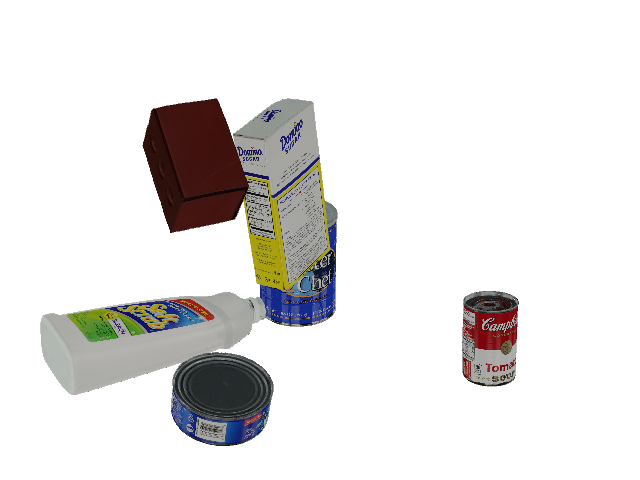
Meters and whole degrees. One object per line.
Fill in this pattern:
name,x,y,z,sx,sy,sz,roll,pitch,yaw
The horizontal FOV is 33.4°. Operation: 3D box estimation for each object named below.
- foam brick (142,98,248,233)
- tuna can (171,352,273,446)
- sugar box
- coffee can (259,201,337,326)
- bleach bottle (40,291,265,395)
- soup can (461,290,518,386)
foam brick,-0.091,-0.055,0.771,0.051,0.078,0.053,-12,-22,-22
tuna can,-0.084,0.135,0.910,0.086,0.034,0.086,7,32,-5
sugar box,-0.037,-0.047,1.089,0.048,0.176,0.093,10,34,30
coffee can,-0.030,0.026,1.390,0.103,0.140,0.103,0,26,0
bleach bottle,-0.182,0.102,1.216,0.250,0.068,0.103,-13,32,-30
soup can,0.211,0.122,1.331,0.068,0.102,0.068,-1,18,0
